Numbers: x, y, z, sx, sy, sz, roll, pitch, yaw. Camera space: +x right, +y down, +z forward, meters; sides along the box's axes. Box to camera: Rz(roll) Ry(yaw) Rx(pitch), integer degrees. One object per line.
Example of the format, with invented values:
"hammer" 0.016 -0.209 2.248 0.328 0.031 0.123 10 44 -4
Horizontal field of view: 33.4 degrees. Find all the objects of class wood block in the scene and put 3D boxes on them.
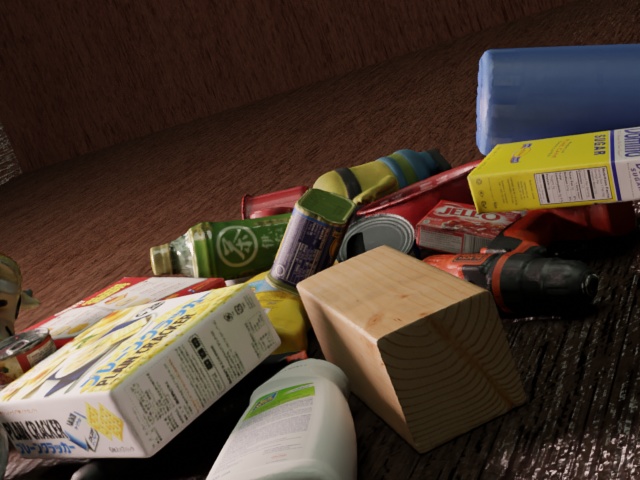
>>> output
"wood block" 0.062 0.074 0.821 0.090 0.091 0.206 -23 14 -12

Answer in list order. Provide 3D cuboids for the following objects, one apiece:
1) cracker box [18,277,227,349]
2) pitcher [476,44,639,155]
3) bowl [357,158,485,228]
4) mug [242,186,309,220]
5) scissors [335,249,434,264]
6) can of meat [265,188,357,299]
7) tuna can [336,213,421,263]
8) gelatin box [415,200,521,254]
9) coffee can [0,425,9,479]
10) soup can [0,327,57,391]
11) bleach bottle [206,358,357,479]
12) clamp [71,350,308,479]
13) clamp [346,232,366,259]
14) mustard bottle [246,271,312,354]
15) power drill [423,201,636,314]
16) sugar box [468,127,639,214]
"cracker box" -0.210 0.102 1.140 0.163 0.072 0.214 -29 15 -35
"pitcher" 0.280 -0.126 1.063 0.243 0.145 0.149 2 16 6
"bowl" 0.126 -0.038 1.198 0.162 0.055 0.162 -23 5 2
"mug" -0.048 -0.023 1.327 0.081 0.093 0.117 -12 -15 12
"scissors" 0.073 0.024 1.132 0.202 0.016 0.096 6 53 26
"can of meat" -0.007 0.001 1.046 0.057 0.084 0.102 22 18 4
"tuna can" 0.060 0.014 1.104 0.086 0.033 0.086 -13 41 11
"gelatin box" 0.150 -0.011 1.082 0.089 0.030 0.073 12 27 24
"coffee can" -0.367 0.192 0.953 0.140 0.103 0.102 -18 14 11
"soup can" -0.266 0.142 1.001 0.068 0.102 0.068 -19 14 5
"bleach bottle" -0.014 0.139 0.745 0.103 0.068 0.250 -18 12 12
"clamp" -0.104 0.146 0.893 0.210 0.036 0.164 -20 15 17
"clamp" 0.059 0.051 0.994 0.120 0.039 0.171 5 36 22
"mustard bottle" -0.050 0.073 1.046 0.096 0.058 0.191 -7 16 11
"power drill" 0.201 0.007 0.949 0.187 0.057 0.185 -30 20 -37
"sugar box" 0.232 -0.065 0.965 0.176 0.048 0.093 -8 21 31
